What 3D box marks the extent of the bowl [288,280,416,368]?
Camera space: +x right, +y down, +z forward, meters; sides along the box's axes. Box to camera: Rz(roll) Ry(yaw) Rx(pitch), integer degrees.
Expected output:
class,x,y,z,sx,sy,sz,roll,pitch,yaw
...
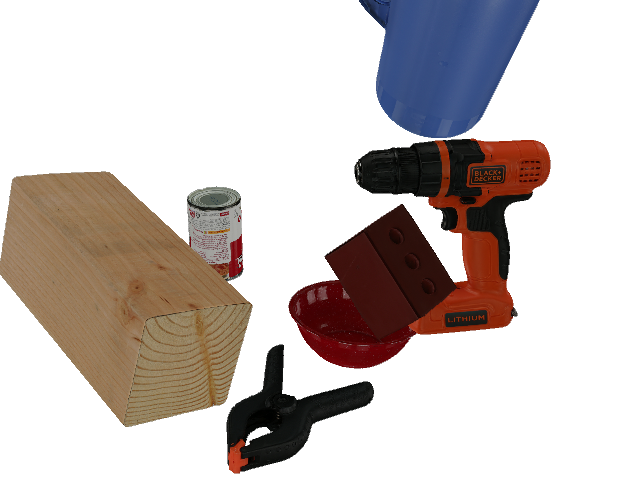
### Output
class,x,y,z,sx,sy,sz,roll,pitch,yaw
bowl,0.040,0.107,1.288,0.162,0.055,0.162,4,25,-2

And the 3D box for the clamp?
class,x,y,z,sx,sy,sz,roll,pitch,yaw
clamp,-0.042,0.160,1.036,0.120,0.039,0.171,21,33,35

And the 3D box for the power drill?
class,x,y,z,sx,sy,sz,roll,pitch,yaw
power drill,0.121,-0.005,1.009,0.184,0.188,0.057,-3,25,-9

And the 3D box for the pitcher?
class,x,y,z,sx,sy,sz,roll,pitch,yaw
pitcher,0.110,-0.205,0.923,0.144,0.149,0.243,-17,-29,-19

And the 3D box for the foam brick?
class,x,y,z,sx,sy,sz,roll,pitch,yaw
foam brick,0.052,0.024,0.793,0.051,0.078,0.052,-33,0,45

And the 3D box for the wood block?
class,x,y,z,sx,sy,sz,roll,pitch,yaw
wood block,-0.152,0.035,0.799,0.090,0.091,0.206,-7,33,-41

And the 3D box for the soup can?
class,x,y,z,sx,sy,sz,roll,pitch,yaw
soup can,-0.131,-0.008,1.326,0.068,0.102,0.068,0,26,0
